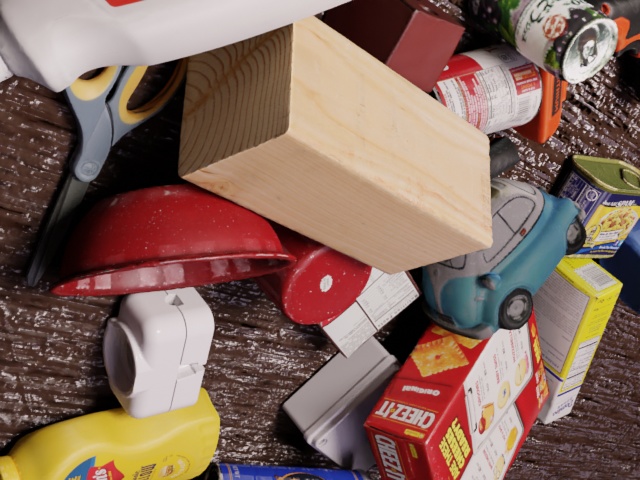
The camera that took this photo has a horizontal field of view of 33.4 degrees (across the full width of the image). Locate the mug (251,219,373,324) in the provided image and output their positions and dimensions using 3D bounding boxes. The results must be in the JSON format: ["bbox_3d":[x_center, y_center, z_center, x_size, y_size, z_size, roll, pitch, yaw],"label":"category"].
[{"bbox_3d":[-0.005,0.001,0.799,0.117,0.082,0.093,-43,141,0],"label":"mug"}]

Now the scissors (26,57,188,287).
[{"bbox_3d":[-0.156,-0.061,0.666,0.202,0.016,0.096,-50,139,8],"label":"scissors"}]

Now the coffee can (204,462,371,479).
[{"bbox_3d":[-0.031,0.253,0.949,0.140,0.103,0.103,6,123,-15],"label":"coffee can"}]

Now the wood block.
[{"bbox_3d":[0.017,-0.056,0.687,0.091,0.090,0.205,-17,151,38],"label":"wood block"}]

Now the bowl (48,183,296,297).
[{"bbox_3d":[-0.099,-0.001,0.699,0.162,0.055,0.162,-8,173,-1],"label":"bowl"}]

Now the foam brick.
[{"bbox_3d":[0.048,-0.143,0.718,0.052,0.078,0.051,9,119,-45],"label":"foam brick"}]

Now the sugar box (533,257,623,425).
[{"bbox_3d":[0.234,0.091,1.079,0.048,0.093,0.176,-18,135,-30],"label":"sugar box"}]

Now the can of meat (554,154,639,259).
[{"bbox_3d":[0.265,-0.030,1.025,0.101,0.057,0.084,1,126,-41],"label":"can of meat"}]

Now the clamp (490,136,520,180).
[{"bbox_3d":[0.101,-0.045,0.852,0.120,0.039,0.171,-19,-176,30],"label":"clamp"}]

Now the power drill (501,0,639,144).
[{"bbox_3d":[0.237,-0.156,0.889,0.187,0.057,0.184,-31,136,-19],"label":"power drill"}]

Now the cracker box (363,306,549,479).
[{"bbox_3d":[0.131,0.153,0.980,0.213,0.072,0.164,-50,137,-36],"label":"cracker box"}]

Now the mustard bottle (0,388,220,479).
[{"bbox_3d":[-0.176,0.170,0.822,0.191,0.058,0.096,-9,144,-35],"label":"mustard bottle"}]

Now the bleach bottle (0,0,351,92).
[{"bbox_3d":[-0.073,-0.140,0.578,0.251,0.102,0.068,-25,161,-3],"label":"bleach bottle"}]

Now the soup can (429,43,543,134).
[{"bbox_3d":[0.110,-0.108,0.812,0.102,0.069,0.068,-19,135,-28],"label":"soup can"}]

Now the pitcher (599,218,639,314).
[{"bbox_3d":[0.417,-0.010,1.123,0.242,0.145,0.149,-27,97,-14],"label":"pitcher"}]

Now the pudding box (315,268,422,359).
[{"bbox_3d":[0.027,0.039,0.897,0.090,0.039,0.113,-41,143,-4],"label":"pudding box"}]
